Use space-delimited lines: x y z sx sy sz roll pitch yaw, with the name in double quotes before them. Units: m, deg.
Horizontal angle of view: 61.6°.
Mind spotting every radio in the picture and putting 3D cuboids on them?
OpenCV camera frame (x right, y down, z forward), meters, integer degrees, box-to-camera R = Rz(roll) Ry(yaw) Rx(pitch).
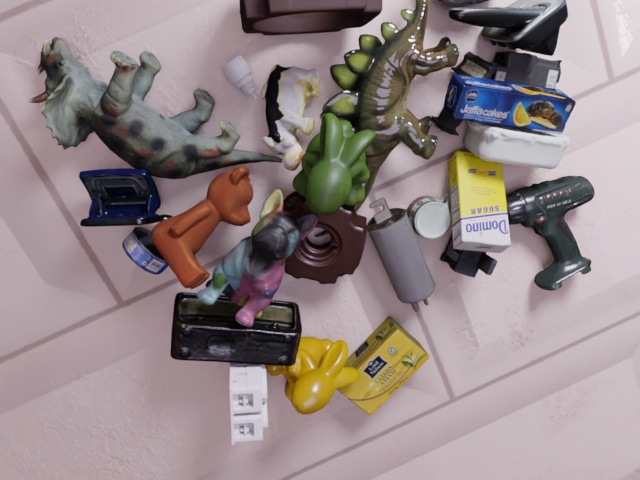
"radio" -0.150 0.158 0.960 0.230 0.131 0.073 5 107 -10

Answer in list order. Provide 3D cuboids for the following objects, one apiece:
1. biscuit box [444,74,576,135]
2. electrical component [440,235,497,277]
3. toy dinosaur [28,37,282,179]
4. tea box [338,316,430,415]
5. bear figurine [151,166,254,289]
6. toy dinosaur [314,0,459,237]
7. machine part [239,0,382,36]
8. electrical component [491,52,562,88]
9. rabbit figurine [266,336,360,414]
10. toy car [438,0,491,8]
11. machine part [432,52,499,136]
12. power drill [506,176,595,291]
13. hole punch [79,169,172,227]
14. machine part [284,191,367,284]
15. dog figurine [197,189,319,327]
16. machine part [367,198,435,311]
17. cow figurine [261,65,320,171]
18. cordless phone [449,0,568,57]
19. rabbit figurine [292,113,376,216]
"biscuit box" 0.311 -0.225 0.890 0.203 0.063 0.059 4 125 -11
"electrical component" 0.276 0.030 0.997 0.048 0.119 0.074 17 105 -14
"toy dinosaur" -0.267 -0.171 0.861 0.404 0.131 0.192 35 115 -24
"tea box" 0.119 0.248 1.062 0.098 0.068 0.169 40 97 -18
"bear figurine" -0.173 -0.024 0.890 0.196 0.120 0.132 -35 90 -13
"toy dinosaur" 0.101 -0.207 0.913 0.199 0.105 0.470 11 109 -4
"machine part" -0.019 -0.362 0.792 0.201 0.201 0.087 -6 104 -7
"electrical component" 0.348 -0.271 0.953 0.134 0.058 0.114 7 103 -10
"rabbit figurine" -0.010 0.256 0.991 0.162 0.173 0.121 -20 104 2
"toy car" 0.223 -0.433 0.865 0.161 0.109 0.103 36 116 -8
"machine part" 0.249 -0.254 0.939 0.039 0.084 0.138 5 119 -45
"power drill" 0.425 -0.010 1.036 0.232 0.086 0.207 -25 101 -4
"hole punch" -0.324 -0.066 0.879 0.142 0.116 0.092 -5 91 -5
"machine part" -0.002 -0.003 0.951 0.179 0.056 0.179 3 119 5
"dog figurine" -0.093 0.025 0.891 0.108 0.191 0.219 35 99 -1
"machine part" 0.152 0.030 0.993 0.079 0.079 0.243 -26 112 -1
"cow figurine" -0.059 -0.203 0.892 0.098 0.068 0.167 13 91 3
"cordless phone" 0.284 -0.355 0.871 0.184 0.147 0.088 1 115 -11
"rabbit figurine" 0.029 -0.105 0.823 0.121 0.170 0.159 21 121 -5
